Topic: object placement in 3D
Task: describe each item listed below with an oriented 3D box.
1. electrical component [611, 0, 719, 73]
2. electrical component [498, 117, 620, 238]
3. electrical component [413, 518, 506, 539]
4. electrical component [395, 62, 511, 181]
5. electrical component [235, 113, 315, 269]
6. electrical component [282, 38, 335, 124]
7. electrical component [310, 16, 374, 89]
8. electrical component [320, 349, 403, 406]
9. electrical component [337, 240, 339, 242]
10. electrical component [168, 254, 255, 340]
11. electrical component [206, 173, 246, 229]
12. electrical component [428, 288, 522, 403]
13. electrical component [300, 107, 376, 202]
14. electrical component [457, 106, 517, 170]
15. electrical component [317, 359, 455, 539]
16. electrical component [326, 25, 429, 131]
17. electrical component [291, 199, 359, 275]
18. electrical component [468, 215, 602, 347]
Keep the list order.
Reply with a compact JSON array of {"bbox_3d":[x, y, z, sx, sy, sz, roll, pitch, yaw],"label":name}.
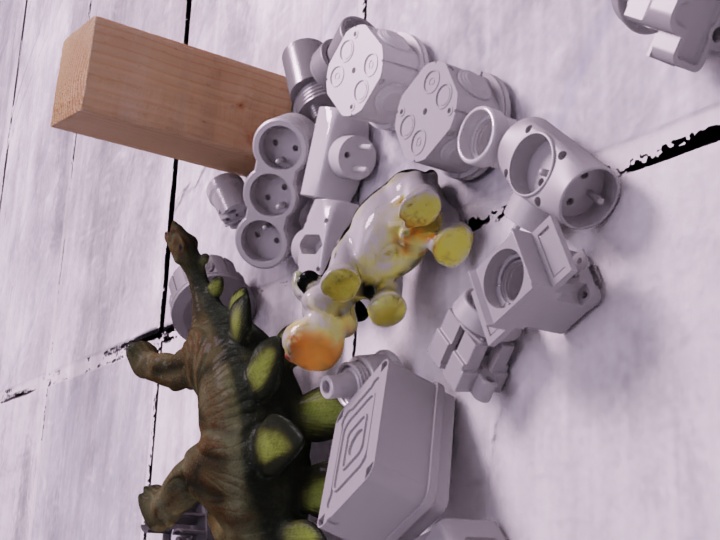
[{"bbox_3d":[0.181,-0.158,0.610,0.057,0.058,0.078,40,114,52],"label":"electrical component"},{"bbox_3d":[0.117,-0.047,0.685,0.079,0.044,0.077,-65,34,21],"label":"electrical component"},{"bbox_3d":[0.057,0.204,0.689,0.089,0.050,0.055,-60,37,27],"label":"electrical component"},{"bbox_3d":[0.067,-0.108,0.777,0.080,0.051,0.080,-26,58,52],"label":"electrical component"},{"bbox_3d":[-0.069,-0.075,0.977,0.074,0.052,0.138,-45,-30,-69],"label":"electrical component"},{"bbox_3d":[-0.044,-0.167,0.978,0.043,0.043,0.081,-47,43,39],"label":"electrical component"},{"bbox_3d":[-0.012,-0.186,0.933,0.055,0.045,0.045,-39,49,46],"label":"electrical component"},{"bbox_3d":[0.000,0.085,0.803,0.048,0.062,0.048,3,94,54],"label":"electrical component"},{"bbox_3d":[0.000,0.000,0.858,0.040,0.040,0.046,2,87,58],"label":"electrical component"},{"bbox_3d":[-0.145,0.029,1.039,0.080,0.080,0.051,-63,30,22],"label":"electrical component"},{"bbox_3d":[-0.130,-0.069,1.085,0.040,0.040,0.046,-56,43,31],"label":"electrical component"},{"bbox_3d":[0.078,0.045,0.714,0.066,0.048,0.055,57,134,49],"label":"electrical component"},{"bbox_3d":[-0.013,-0.095,0.905,0.079,0.043,0.077,13,91,58],"label":"electrical component"},{"bbox_3d":[0.096,-0.086,0.729,0.040,0.046,0.040,-25,59,52],"label":"electrical component"},{"bbox_3d":[0.020,0.128,0.731,0.078,0.057,0.113,-52,16,35],"label":"electrical component"},{"bbox_3d":[0.014,-0.156,0.869,0.080,0.051,0.080,-13,74,51],"label":"electrical component"},{"bbox_3d":[-0.033,-0.018,0.910,0.079,0.043,0.077,3,82,58],"label":"electrical component"},{"bbox_3d":[0.109,0.010,0.660,0.081,0.064,0.042,-48,42,39],"label":"electrical component"}]
